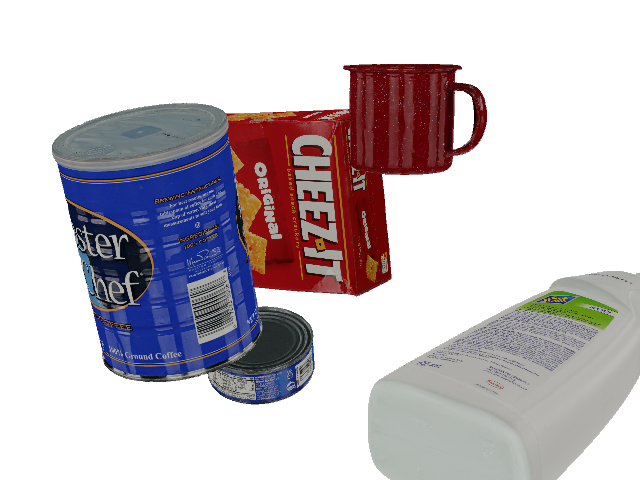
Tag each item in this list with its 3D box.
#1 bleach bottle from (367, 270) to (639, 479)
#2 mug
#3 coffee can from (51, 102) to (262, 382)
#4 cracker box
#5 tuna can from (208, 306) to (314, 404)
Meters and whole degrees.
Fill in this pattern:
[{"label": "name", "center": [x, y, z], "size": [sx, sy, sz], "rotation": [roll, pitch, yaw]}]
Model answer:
[{"label": "bleach bottle", "center": [0.140, 0.071, 0.615], "size": [0.103, 0.068, 0.250], "rotation": [17, 28, 38]}, {"label": "mug", "center": [0.075, -0.095, 0.834], "size": [0.117, 0.081, 0.093], "rotation": [6, 13, 28]}, {"label": "coffee can", "center": [-0.095, -0.001, 0.644], "size": [0.103, 0.140, 0.103], "rotation": [-7, 23, 3]}, {"label": "cracker box", "center": [-0.047, -0.038, 1.015], "size": [0.214, 0.164, 0.071], "rotation": [3, 17, 34]}, {"label": "tuna can", "center": [-0.047, 0.089, 0.833], "size": [0.086, 0.034, 0.086], "rotation": [-3, 31, 2]}]
